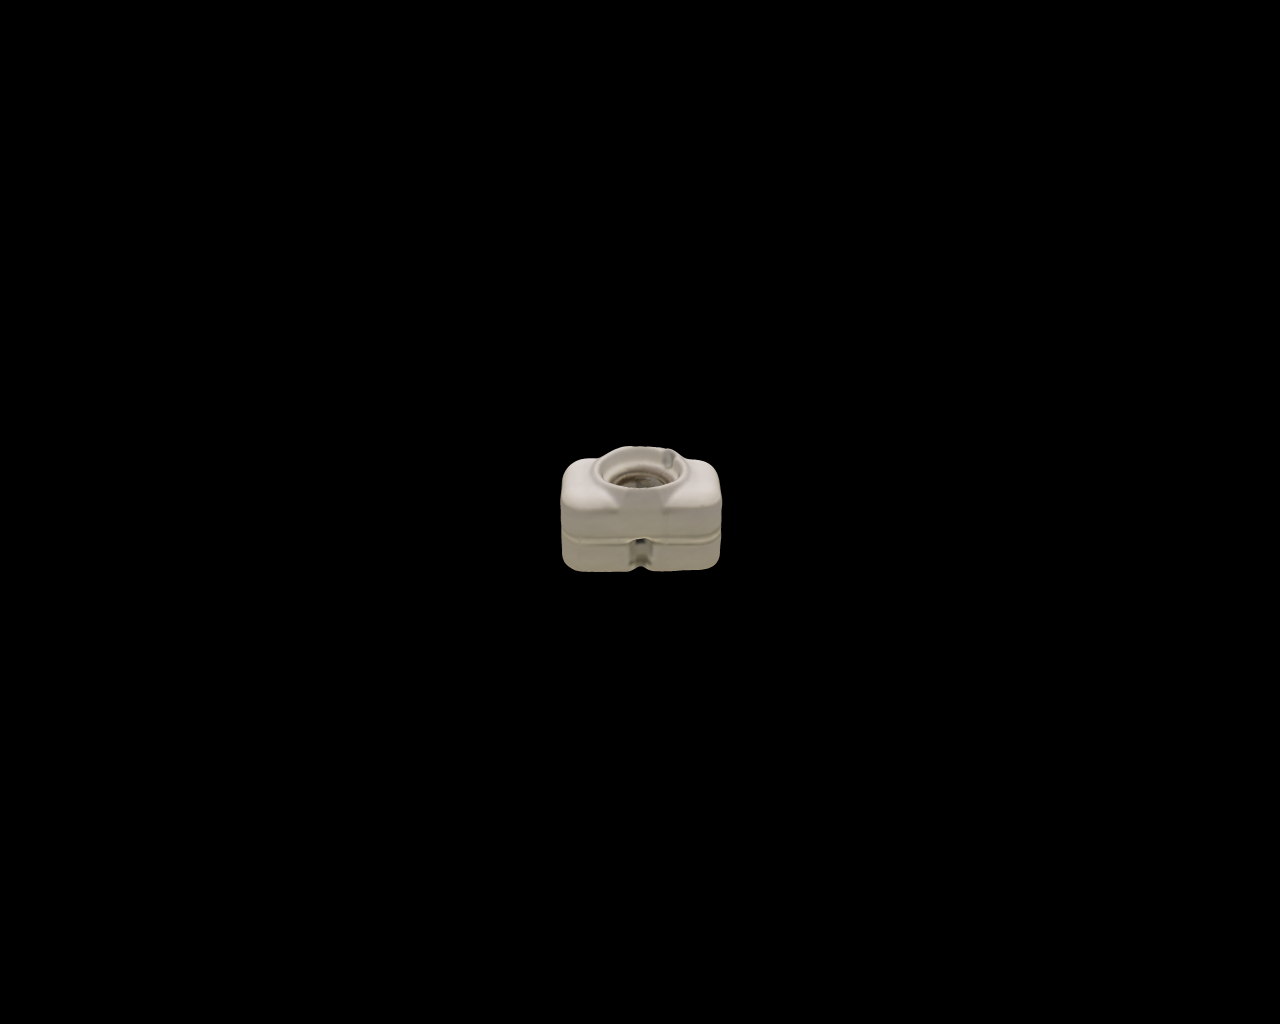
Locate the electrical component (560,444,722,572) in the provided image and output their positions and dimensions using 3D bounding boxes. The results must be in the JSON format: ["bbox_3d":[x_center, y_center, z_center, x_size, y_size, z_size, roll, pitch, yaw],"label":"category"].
[{"bbox_3d":[0.001,-0.003,0.650,0.095,0.059,0.054,0,32,0],"label":"electrical component"}]
